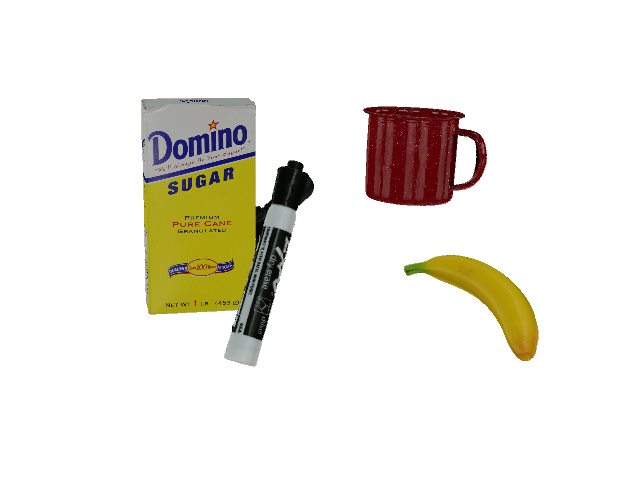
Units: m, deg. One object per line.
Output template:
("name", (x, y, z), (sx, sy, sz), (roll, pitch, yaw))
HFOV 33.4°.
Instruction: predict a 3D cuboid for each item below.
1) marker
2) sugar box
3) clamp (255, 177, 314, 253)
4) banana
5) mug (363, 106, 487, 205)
("marker", (-0.030, 0.012, 0.614), (0.020, 0.121, 0.020), (15, -9, 2))
("sugar box", (-0.101, -0.029, 0.891), (0.093, 0.176, 0.048), (-3, 16, -12))
("clamp", (-0.066, -0.023, 1.197), (0.120, 0.039, 0.171), (-8, 42, 4))
("banana", (0.173, 0.061, 1.119), (0.069, 0.037, 0.198), (-38, 40, -13))
("mug", (0.094, -0.077, 0.974), (0.117, 0.081, 0.093), (7, 13, 21))
